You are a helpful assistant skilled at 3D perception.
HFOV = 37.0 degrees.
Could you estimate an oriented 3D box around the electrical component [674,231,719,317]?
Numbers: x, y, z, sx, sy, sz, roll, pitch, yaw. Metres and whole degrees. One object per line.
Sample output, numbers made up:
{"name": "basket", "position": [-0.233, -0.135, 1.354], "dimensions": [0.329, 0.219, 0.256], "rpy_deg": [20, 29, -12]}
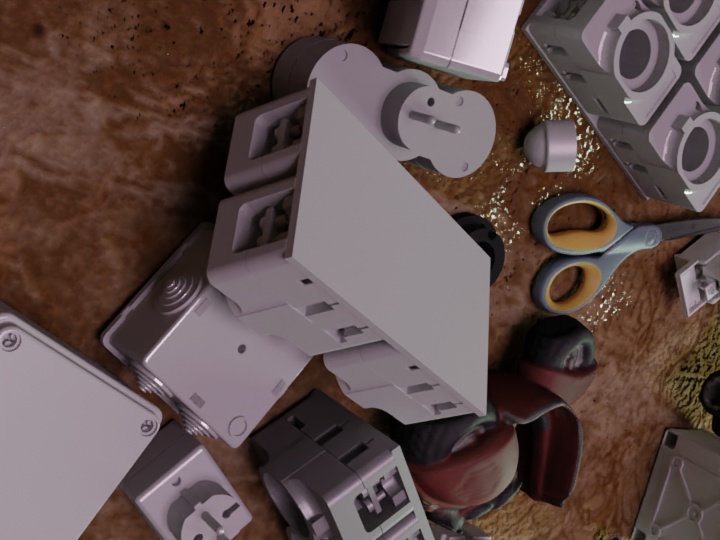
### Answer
{"name": "electrical component", "position": [0.284, 0.001, 0.826], "dimensions": [0.081, 0.064, 0.042], "rpy_deg": [-35, 123, -21]}

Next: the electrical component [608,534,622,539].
{"name": "electrical component", "position": [0.211, 0.244, 0.880], "dimensions": [0.035, 0.035, 0.061], "rpy_deg": [-24, 117, -27]}

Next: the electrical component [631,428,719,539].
{"name": "electrical component", "position": [0.289, 0.197, 0.872], "dimensions": [0.056, 0.109, 0.108], "rpy_deg": [9, 101, -34]}

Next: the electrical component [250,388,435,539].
{"name": "electrical component", "position": [-0.004, 0.162, 0.661], "dimensions": [0.062, 0.089, 0.150], "rpy_deg": [-33, 123, -22]}

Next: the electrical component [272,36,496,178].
{"name": "electrical component", "position": [0.026, -0.087, 0.603], "dimensions": [0.138, 0.074, 0.052], "rpy_deg": [13, 98, -38]}

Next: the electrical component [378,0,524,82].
{"name": "electrical component", "position": [0.049, -0.143, 0.597], "dimensions": [0.061, 0.096, 0.061], "rpy_deg": [14, 99, -10]}

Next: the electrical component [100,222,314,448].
{"name": "electrical component", "position": [-0.076, 0.037, 0.587], "dimensions": [0.099, 0.048, 0.099], "rpy_deg": [-50, 127, -15]}

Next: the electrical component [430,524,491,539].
{"name": "electrical component", "position": [0.077, 0.209, 0.758], "dimensions": [0.066, 0.055, 0.048], "rpy_deg": [10, 100, -38]}

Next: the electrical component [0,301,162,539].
{"name": "electrical component", "position": [-0.175, 0.084, 0.532], "dimensions": [0.109, 0.056, 0.108], "rpy_deg": [42, 80, -38]}

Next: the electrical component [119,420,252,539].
{"name": "electrical component", "position": [-0.090, 0.133, 0.597], "dimensions": [0.047, 0.077, 0.065], "rpy_deg": [-39, 125, -19]}

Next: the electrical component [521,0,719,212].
{"name": "electrical component", "position": [0.204, -0.136, 0.722], "dimensions": [0.105, 0.060, 0.186], "rpy_deg": [-53, 128, -8]}

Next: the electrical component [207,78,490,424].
{"name": "electrical component", "position": [0.000, 0.000, 0.585], "dimensions": [0.186, 0.060, 0.105], "rpy_deg": [41, 44, -44]}
